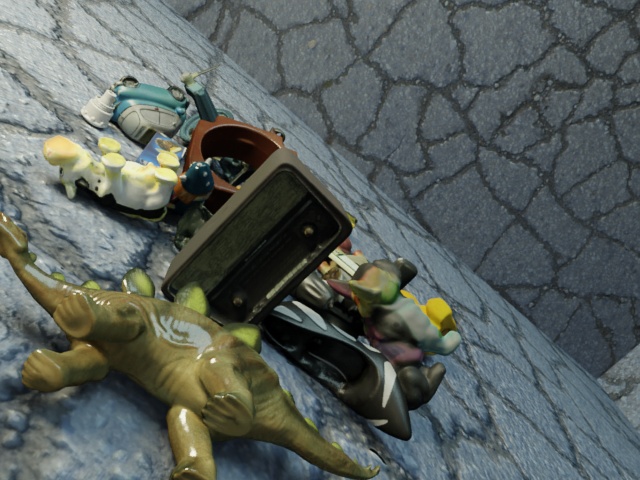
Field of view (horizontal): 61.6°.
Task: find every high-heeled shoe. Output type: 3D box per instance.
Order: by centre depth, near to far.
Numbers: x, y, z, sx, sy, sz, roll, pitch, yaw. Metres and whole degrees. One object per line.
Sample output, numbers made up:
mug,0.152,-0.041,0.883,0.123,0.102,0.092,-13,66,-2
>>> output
high-heeled shoe,0.021,0.177,0.741,0.249,0.086,0.145,45,15,33

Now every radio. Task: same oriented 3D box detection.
radio,-0.077,0.010,0.678,0.131,0.229,0.073,41,15,-22

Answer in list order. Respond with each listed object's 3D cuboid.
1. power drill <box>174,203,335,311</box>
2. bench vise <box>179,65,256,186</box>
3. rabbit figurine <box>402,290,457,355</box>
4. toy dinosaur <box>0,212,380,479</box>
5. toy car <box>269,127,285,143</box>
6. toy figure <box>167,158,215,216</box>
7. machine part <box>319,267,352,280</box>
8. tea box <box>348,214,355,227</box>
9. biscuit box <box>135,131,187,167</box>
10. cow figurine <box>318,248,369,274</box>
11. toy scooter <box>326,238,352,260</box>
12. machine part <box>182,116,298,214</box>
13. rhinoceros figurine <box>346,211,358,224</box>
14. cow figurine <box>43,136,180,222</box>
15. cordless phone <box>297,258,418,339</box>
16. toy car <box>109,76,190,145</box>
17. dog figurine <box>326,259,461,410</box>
power drill,-0.101,0.022,0.816,0.207,0.086,0.232,14,20,-48
bench vise,-0.221,-0.230,1.116,0.224,0.129,0.240,46,-19,42
rabbit figurine,0.224,0.170,1.210,0.173,0.122,0.162,36,5,40
toy dinosaur,-0.103,0.133,0.512,0.471,0.105,0.199,43,11,-13
toy car,-0.097,-0.150,1.174,0.053,0.201,0.089,11,44,5
toy figure,-0.192,-0.076,0.806,0.058,0.064,0.154,31,-24,-19
machine part,0.076,0.126,1.026,0.243,0.079,0.079,35,16,-23
tea box,-0.007,-0.061,1.305,0.169,0.098,0.068,38,14,-8
biscuit box,-0.267,-0.114,0.864,0.059,0.063,0.203,34,16,-20
cow figurine,0.095,0.086,1.173,0.194,0.085,0.127,15,32,-53
toy scooter,-0.002,-0.004,1.199,0.184,0.075,0.135,34,16,-16
machine part,-0.146,-0.121,0.983,0.201,0.087,0.201,16,44,-19
rhinoceros figurine,0.020,-0.078,1.467,0.190,0.073,0.112,25,24,-49
cow figurine,-0.279,-0.079,0.711,0.167,0.098,0.068,12,33,-26
cordless phone,0.065,0.084,0.908,0.146,0.184,0.089,36,20,-23
toy car,-0.316,-0.228,0.995,0.161,0.109,0.103,7,55,-51
dog figurine,0.096,0.140,0.838,0.219,0.191,0.108,37,-15,-20
